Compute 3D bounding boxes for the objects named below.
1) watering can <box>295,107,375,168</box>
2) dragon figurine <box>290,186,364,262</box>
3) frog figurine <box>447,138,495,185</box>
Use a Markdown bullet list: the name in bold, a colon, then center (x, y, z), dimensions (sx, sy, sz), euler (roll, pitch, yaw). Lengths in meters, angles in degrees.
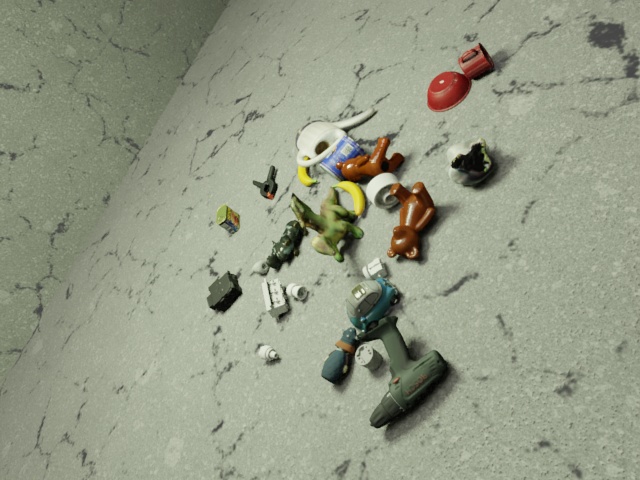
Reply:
- **watering can**: center (0.037, -0.406, 1.975), dimensions (0.349, 0.102, 0.227), euler (-41, 37, -7)
- **dragon figurine**: center (0.005, -0.082, 1.624), dimensions (0.121, 0.240, 0.420), euler (-41, 40, 22)
- **frog figurine**: center (0.416, -0.219, 1.456), dimensions (0.137, 0.122, 0.160), euler (-59, 1, 4)
